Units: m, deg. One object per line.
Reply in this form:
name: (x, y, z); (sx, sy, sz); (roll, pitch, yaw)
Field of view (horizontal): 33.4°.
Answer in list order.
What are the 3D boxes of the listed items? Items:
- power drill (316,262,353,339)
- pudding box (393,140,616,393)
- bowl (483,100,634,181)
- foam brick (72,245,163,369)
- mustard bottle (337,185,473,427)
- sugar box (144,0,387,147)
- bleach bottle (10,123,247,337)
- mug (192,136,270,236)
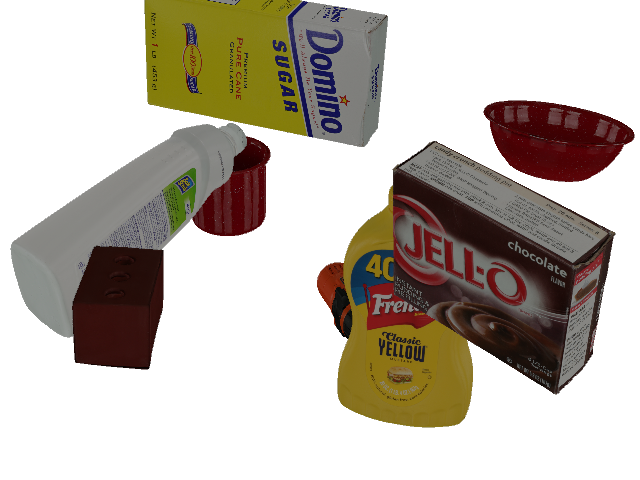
power drill: (0.105, 0.066, 1.116); (0.187, 0.057, 0.184); (-7, 27, -17)
pudding box: (0.088, 0.012, 0.542); (0.114, 0.090, 0.039); (30, 53, 32)
bowl: (0.253, -0.104, 1.157); (0.162, 0.055, 0.162); (6, 22, -3)
foam brick: (-0.140, 0.046, 0.747); (0.053, 0.051, 0.078); (4, 29, -3)
mustard bottle: (0.064, 0.035, 0.743); (0.096, 0.192, 0.058); (9, 25, 14)
sugar box: (-0.042, -0.132, 0.792); (0.176, 0.093, 0.048); (13, 34, 16)
bleach bottle: (-0.161, -0.026, 0.972); (0.068, 0.102, 0.250); (32, 54, 25)
mug: (-0.111, -0.056, 1.146); (0.117, 0.081, 0.093); (-11, 33, -18)
